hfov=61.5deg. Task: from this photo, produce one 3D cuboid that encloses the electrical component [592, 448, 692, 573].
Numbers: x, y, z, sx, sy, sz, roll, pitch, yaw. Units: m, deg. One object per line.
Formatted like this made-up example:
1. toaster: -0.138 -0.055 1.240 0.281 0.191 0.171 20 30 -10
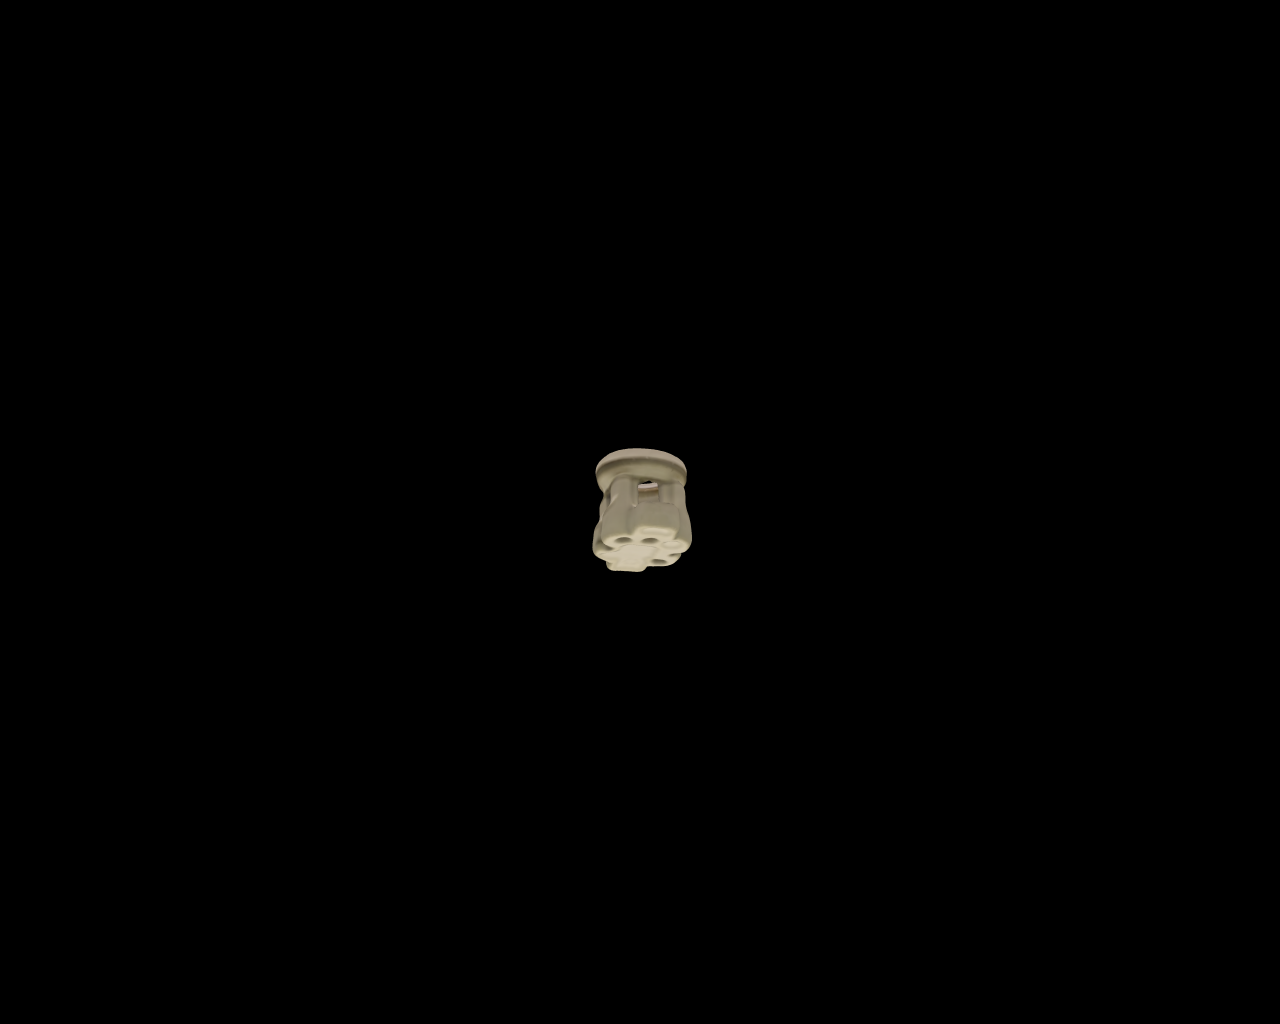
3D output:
1. electrical component: 0.001 -0.003 0.650 0.058 0.057 0.078 6 -23 -14
